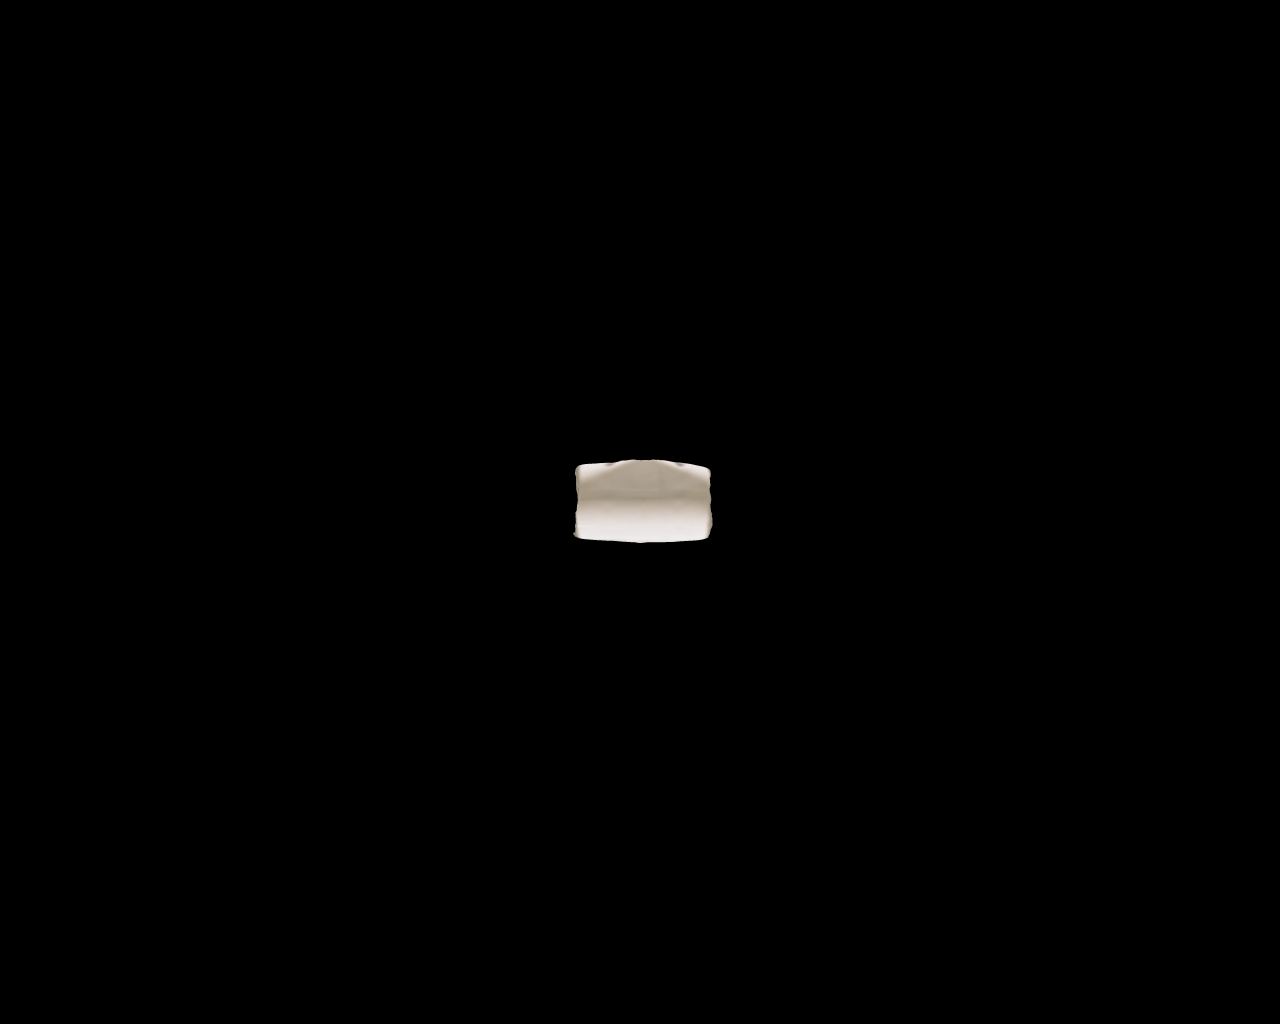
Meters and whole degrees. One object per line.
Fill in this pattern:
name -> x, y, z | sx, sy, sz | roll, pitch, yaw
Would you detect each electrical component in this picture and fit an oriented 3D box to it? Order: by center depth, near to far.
electrical component -> 0.001, -0.003, 0.650 | 0.077, 0.044, 0.079 | 0, -11, -2
